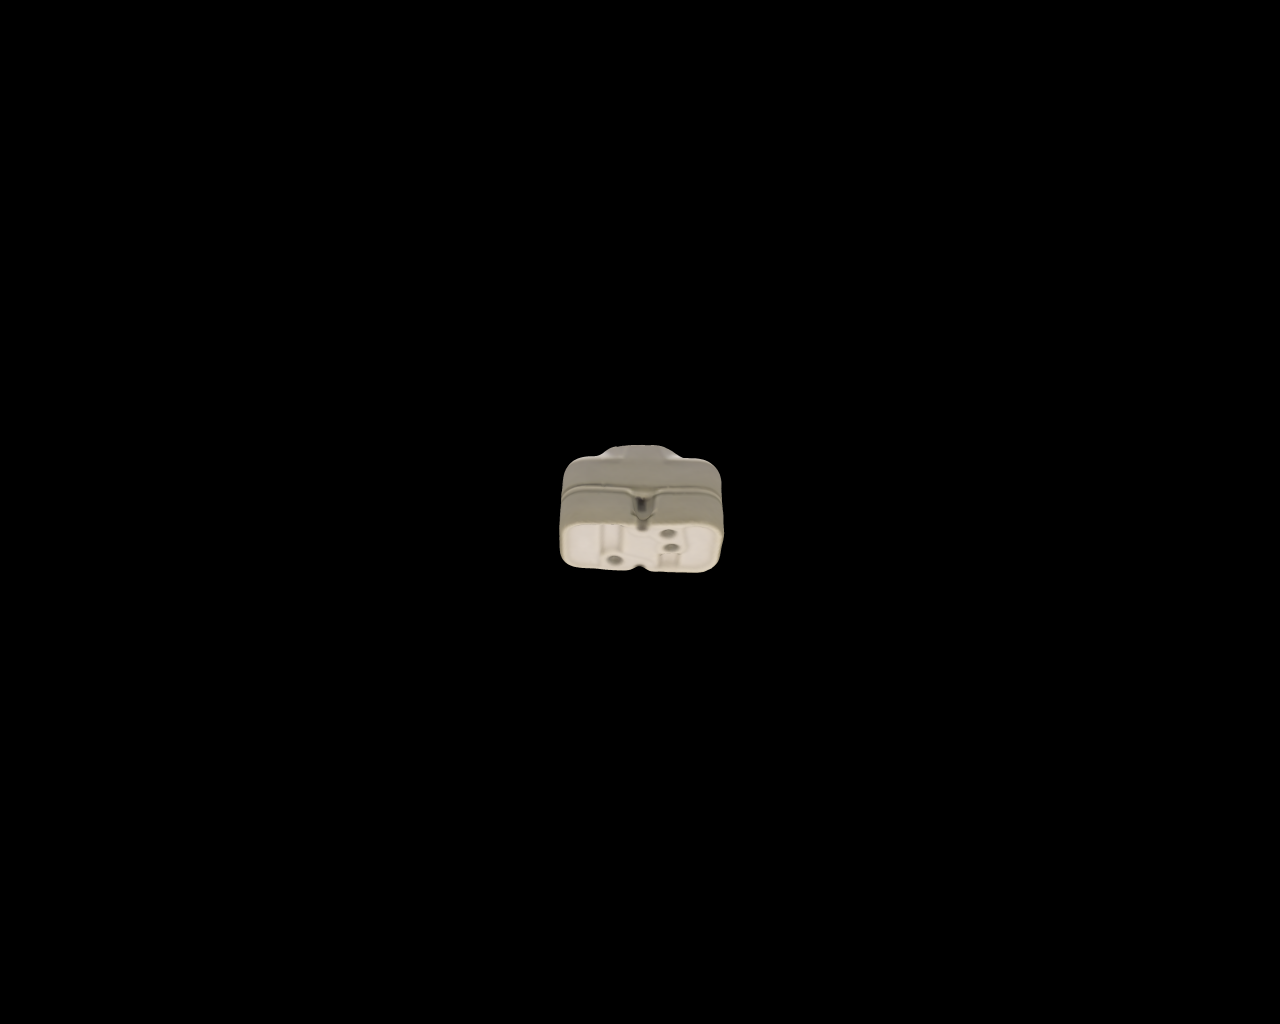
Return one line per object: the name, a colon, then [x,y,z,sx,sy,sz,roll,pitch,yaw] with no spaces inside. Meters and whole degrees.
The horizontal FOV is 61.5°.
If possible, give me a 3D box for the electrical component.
electrical component: [0.001,-0.003,0.650,0.095,0.059,0.053,2,-36,-2]
